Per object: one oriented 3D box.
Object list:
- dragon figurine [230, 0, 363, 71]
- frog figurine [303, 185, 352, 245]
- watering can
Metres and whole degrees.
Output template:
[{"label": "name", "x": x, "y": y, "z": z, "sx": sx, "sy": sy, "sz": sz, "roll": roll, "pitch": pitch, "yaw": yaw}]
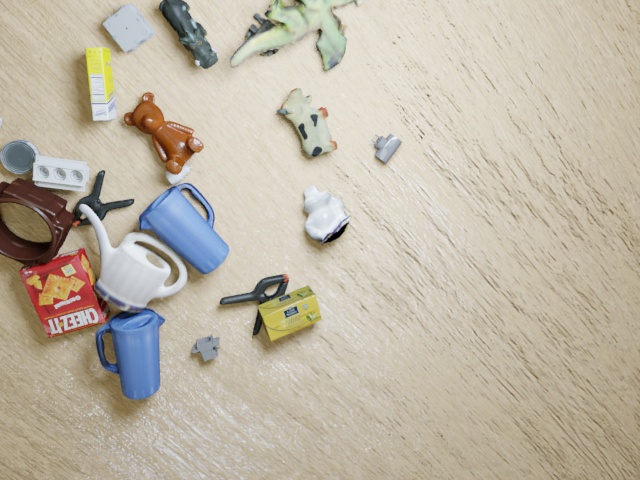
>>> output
[{"label": "dragon figurine", "x": -0.028, "y": -0.543, "z": 1.335, "sx": 0.240, "sy": 0.123, "sz": 0.410, "roll": 37, "pitch": 91, "yaw": -26}, {"label": "frog figurine", "x": 0.005, "y": -0.075, "z": 1.488, "sx": 0.136, "sy": 0.122, "sz": 0.161, "roll": -46, "pitch": 72, "yaw": 14}, {"label": "watering can", "x": -0.542, "y": 0.065, "z": 1.417, "sx": 0.345, "sy": 0.105, "sz": 0.223, "roll": 34, "pitch": 99, "yaw": -16}]
